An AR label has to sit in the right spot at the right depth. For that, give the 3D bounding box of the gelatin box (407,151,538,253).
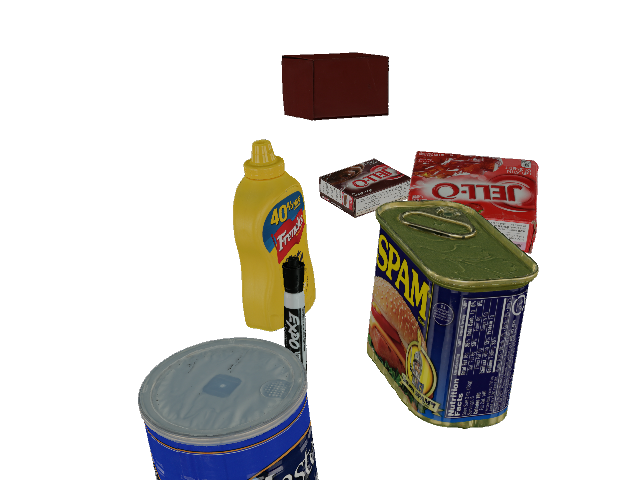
[{"bbox_3d":[0.106,-0.029,0.747,0.089,0.030,0.073,6,40,8],"label":"gelatin box"}]

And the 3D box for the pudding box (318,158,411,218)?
[{"bbox_3d":[0.068,-0.080,1.610,0.113,0.039,0.090,-23,35,-30],"label":"pudding box"}]

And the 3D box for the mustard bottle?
[{"bbox_3d":[-0.050,-0.010,1.098,0.058,0.191,0.096,9,27,32],"label":"mustard bottle"}]

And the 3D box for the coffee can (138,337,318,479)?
[{"bbox_3d":[-0.052,0.147,0.676,0.103,0.140,0.103,-5,27,3],"label":"coffee can"}]

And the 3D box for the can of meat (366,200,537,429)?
[{"bbox_3d":[0.063,0.036,0.549,0.057,0.084,0.102,-3,24,-18],"label":"can of meat"}]

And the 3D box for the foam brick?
[{"bbox_3d":[0.013,-0.131,0.906,0.078,0.051,0.053,-7,16,-30],"label":"foam brick"}]

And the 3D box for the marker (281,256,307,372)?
[{"bbox_3d":[-0.021,0.071,0.890,0.020,0.121,0.020,-1,21,0],"label":"marker"}]
